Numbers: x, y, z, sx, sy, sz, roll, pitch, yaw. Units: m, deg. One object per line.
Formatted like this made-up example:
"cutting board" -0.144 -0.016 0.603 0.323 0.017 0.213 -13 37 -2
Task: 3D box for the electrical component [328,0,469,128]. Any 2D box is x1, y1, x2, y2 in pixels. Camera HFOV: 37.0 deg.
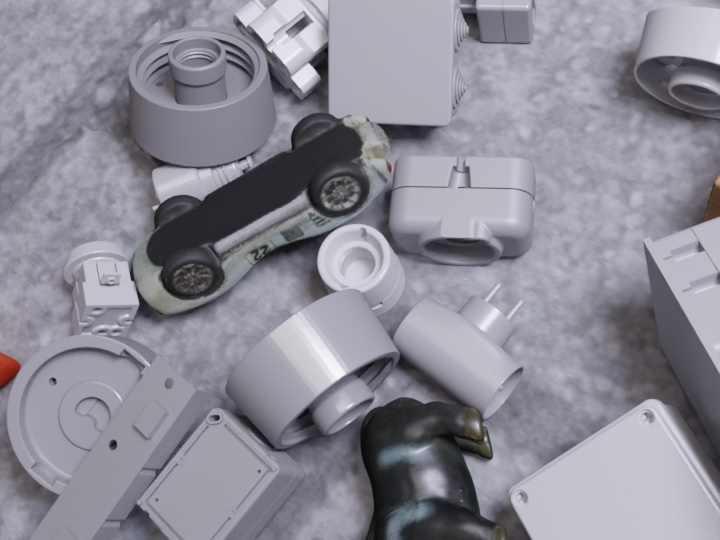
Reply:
"electrical component" 0.026 -0.150 0.763 0.100 0.048 0.099 4 106 13

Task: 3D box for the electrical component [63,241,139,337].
"electrical component" -0.184 0.013 0.763 0.048 0.066 0.055 0 56 -27

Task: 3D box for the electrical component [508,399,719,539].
"electrical component" 0.161 0.148 0.624 0.109 0.056 0.108 -38 65 19

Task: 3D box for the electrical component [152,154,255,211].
"electrical component" -0.115 -0.065 0.785 0.078 0.040 0.040 -20 67 3

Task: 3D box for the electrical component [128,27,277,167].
"electrical component" -0.115 -0.133 0.777 0.108 0.060 0.108 1 47 -1

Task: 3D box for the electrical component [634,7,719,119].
"electrical component" 0.234 -0.142 0.713 0.099 0.099 0.064 19 81 17

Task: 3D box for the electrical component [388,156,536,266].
"electrical component" 0.070 -0.040 0.730 0.095 0.053 0.059 2 71 12

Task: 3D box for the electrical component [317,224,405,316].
"electrical component" 0.000 0.000 0.733 0.055 0.047 0.055 -4 69 10

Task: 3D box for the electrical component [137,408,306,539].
"electrical component" -0.091 0.146 0.694 0.062 0.061 0.096 40 91 23

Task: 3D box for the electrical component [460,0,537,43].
"electrical component" 0.091 -0.207 0.791 0.077 0.047 0.065 4 71 13

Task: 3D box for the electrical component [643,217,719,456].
"electrical component" 0.227 0.069 0.595 0.060 0.105 0.186 -21 46 4

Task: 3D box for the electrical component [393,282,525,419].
"electrical component" 0.075 0.044 0.703 0.077 0.043 0.079 37 81 21

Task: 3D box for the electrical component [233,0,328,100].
"electrical component" -0.047 -0.176 0.800 0.057 0.058 0.078 -41 90 -9

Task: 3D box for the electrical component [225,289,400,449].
"electrical component" -0.024 0.069 0.683 0.108 0.108 0.060 -37 74 -3

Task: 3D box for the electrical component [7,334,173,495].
"electrical component" -0.173 0.094 0.721 0.108 0.060 0.108 0 92 5
